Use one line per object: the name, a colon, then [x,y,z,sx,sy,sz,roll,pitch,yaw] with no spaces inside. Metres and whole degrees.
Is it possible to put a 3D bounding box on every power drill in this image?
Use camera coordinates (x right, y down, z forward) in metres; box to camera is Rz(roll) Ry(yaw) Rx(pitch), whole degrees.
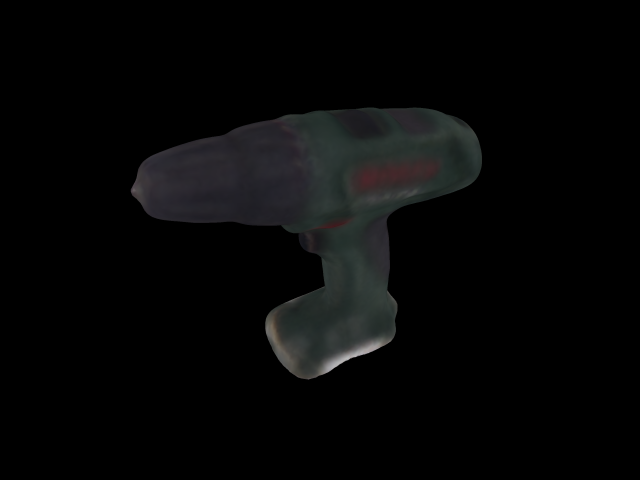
power drill: [0.004,0.001,0.400,0.230,0.208,0.075,-22,48,-21]
